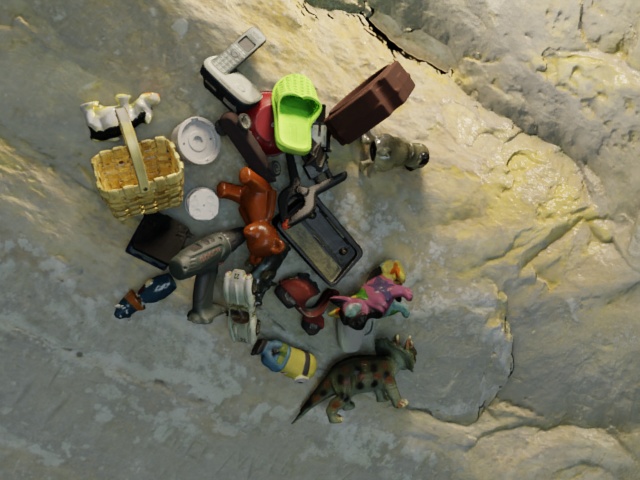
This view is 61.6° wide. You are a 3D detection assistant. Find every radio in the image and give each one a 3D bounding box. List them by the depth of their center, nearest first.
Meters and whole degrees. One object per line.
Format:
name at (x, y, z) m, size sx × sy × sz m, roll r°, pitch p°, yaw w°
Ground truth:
radio at (-0.003, -0.004, 1.383) m, size 0.131 × 0.073 × 0.229 m, roll -44°, pitch 110°, yaw -8°

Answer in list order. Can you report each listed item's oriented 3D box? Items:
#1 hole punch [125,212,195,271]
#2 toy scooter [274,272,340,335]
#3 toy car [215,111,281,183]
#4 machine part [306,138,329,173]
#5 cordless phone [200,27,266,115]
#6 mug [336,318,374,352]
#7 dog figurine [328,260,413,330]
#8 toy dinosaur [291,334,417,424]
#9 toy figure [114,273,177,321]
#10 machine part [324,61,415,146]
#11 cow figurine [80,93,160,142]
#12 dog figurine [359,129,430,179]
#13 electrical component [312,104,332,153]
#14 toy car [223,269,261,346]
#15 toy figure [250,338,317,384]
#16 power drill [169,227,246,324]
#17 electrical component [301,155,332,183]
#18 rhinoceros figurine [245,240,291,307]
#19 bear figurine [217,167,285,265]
hole punch at (-0.381, 0.002, 1.258) m, size 0.142 × 0.092 × 0.116 m, roll 29°, pitch 60°, yaw -18°
toy scooter at (-0.025, 0.149, 1.403) m, size 0.135 × 0.075 × 0.183 m, roll -41°, pitch 113°, yaw -8°
toy car at (-0.165, -0.217, 1.269) m, size 0.202 × 0.089 × 0.053 m, roll 54°, pitch 45°, yaw -32°
machine part at (-0.034, -0.228, 1.286) m, size 0.138 × 0.039 × 0.084 m, roll 46°, pitch 43°, yaw -19°
cordless phone at (-0.171, -0.394, 1.247) m, size 0.146 × 0.089 × 0.184 m, roll 43°, pitch 76°, yaw -3°
mug at (0.093, 0.247, 1.463) m, size 0.109 × 0.081 × 0.107 m, roll -4°, pitch 113°, yaw -25°
dog figurine at (0.124, 0.145, 1.412) m, size 0.219 × 0.192 × 0.108 m, roll -6°, pitch 140°, yaw -11°
toy dinosaur at (0.106, 0.376, 1.471) m, size 0.405 × 0.131 × 0.192 m, roll -11°, pitch 91°, yaw -13°
toy figure at (-0.417, 0.135, 1.274) m, size 0.154 × 0.058 × 0.064 m, roll -30°, pitch 102°, yaw -7°
machine part at (0.117, -0.328, 1.284) m, size 0.087 × 0.201 × 0.201 m, roll 49°, pitch 37°, yaw -13°
cow figurine at (-0.432, -0.273, 1.191) m, size 0.167 × 0.068 × 0.098 m, roll -15°, pitch 109°, yaw -13°
dog figurine at (0.210, -0.221, 1.372) m, size 0.191 × 0.172 × 0.121 m, roll -1°, pitch 110°, yaw -12°
electrical component at (-0.009, -0.278, 1.347) m, size 0.075 × 0.048 × 0.119 m, roll -6°, pitch 101°, yaw -19°
toy car at (-0.186, 0.161, 1.279) m, size 0.074 × 0.056 × 0.201 m, roll 7°, pitch 118°, yaw 17°
toy figure at (-0.089, 0.311, 1.406) m, size 0.180 × 0.082 × 0.089 m, roll 35°, pitch 89°, yaw -19°
power drill at (-0.252, 0.086, 1.287) m, size 0.232 × 0.086 × 0.207 m, roll -22°, pitch 127°, yaw -51°
electrical component at (-0.008, -0.187, 1.377) m, size 0.063 × 0.021 × 0.094 m, roll -34°, pitch 107°, yaw -11°
rhinoceros figurine at (-0.142, 0.079, 1.338) m, size 0.073 × 0.112 × 0.190 m, roll 24°, pitch 76°, yaw 12°
bear figurine at (-0.160, -0.050, 1.266) m, size 0.132 × 0.120 × 0.196 m, roll 23°, pitch 54°, yaw -46°
